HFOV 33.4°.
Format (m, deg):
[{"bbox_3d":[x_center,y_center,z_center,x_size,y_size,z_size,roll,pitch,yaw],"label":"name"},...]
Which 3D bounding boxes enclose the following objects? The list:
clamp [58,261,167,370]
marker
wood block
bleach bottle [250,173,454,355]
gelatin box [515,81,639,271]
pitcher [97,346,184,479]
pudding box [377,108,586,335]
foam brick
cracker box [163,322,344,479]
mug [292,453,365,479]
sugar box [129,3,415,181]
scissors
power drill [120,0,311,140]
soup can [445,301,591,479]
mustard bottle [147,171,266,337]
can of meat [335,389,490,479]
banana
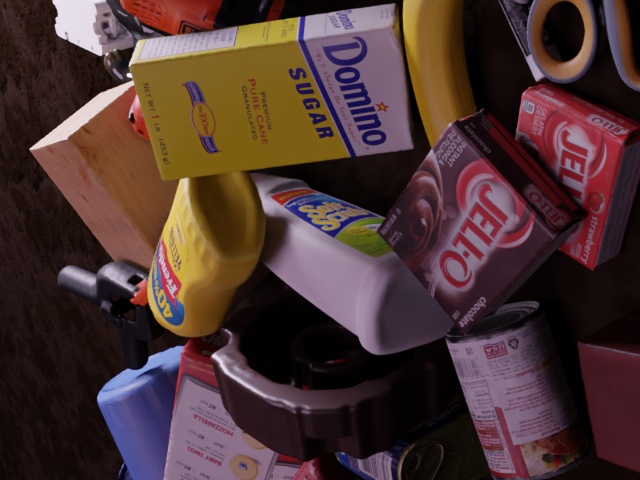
[{"bbox_3d":[-0.185,0.054,0.964,0.120,0.039,0.172,43,149,-2],"label":"clamp"},{"bbox_3d":[0.109,-0.150,0.620,0.020,0.020,0.121,-29,85,57],"label":"marker"},{"bbox_3d":[-0.146,-0.026,0.939,0.090,0.090,0.206,-4,126,56],"label":"wood block"},{"bbox_3d":[-0.005,0.001,0.799,0.251,0.102,0.068,28,120,45],"label":"bleach bottle"},{"bbox_3d":[0.147,-0.038,0.623,0.073,0.030,0.089,37,137,37],"label":"gelatin box"},{"bbox_3d":[-0.130,0.237,1.063,0.243,0.149,0.145,64,164,-7],"label":"pitcher"},{"bbox_3d":[0.094,-0.010,0.646,0.090,0.039,0.114,51,143,17],"label":"pudding box"},{"bbox_3d":[0.191,0.089,0.619,0.051,0.052,0.078,6,113,54],"label":"foam brick"},{"bbox_3d":[-0.045,0.189,0.908,0.164,0.072,0.214,15,117,9],"label":"cracker box"},{"bbox_3d":[-0.001,0.208,0.807,0.082,0.117,0.093,-57,34,22],"label":"mug"},{"bbox_3d":[-0.029,-0.097,0.713,0.048,0.176,0.093,-83,-16,-54],"label":"sugar box"},{"bbox_3d":[0.134,-0.170,0.565,0.096,0.016,0.202,-17,95,45],"label":"scissors"},{"bbox_3d":[-0.065,-0.123,0.801,0.184,0.057,0.188,23,151,-5],"label":"power drill"},{"bbox_3d":[0.129,0.099,0.700,0.069,0.068,0.102,-12,100,57],"label":"soup can"},{"bbox_3d":[-0.096,0.021,0.827,0.192,0.058,0.096,121,136,-54],"label":"mustard bottle"},{"bbox_3d":[0.071,0.144,0.781,0.084,0.101,0.057,21,126,51],"label":"can of meat"},{"bbox_3d":[0.083,-0.094,0.663,0.070,0.037,0.198,-137,30,-59],"label":"banana"}]
